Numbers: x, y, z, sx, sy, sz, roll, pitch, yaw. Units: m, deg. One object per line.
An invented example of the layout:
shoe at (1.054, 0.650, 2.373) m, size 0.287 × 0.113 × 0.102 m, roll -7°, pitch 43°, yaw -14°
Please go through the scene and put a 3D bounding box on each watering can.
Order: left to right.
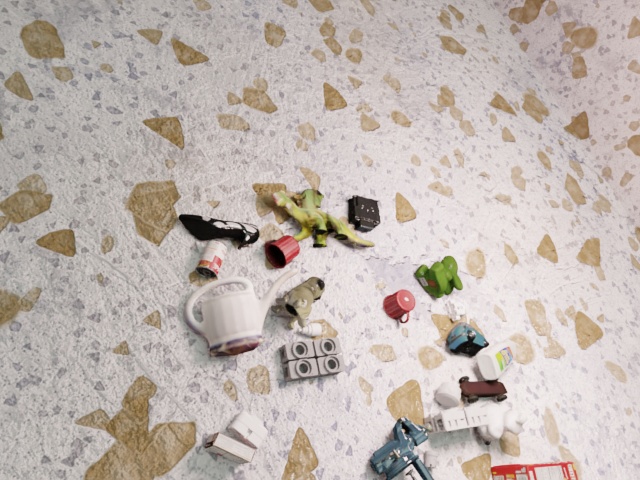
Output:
watering can at (-0.214, 0.207, 1.486) m, size 0.348 × 0.102 × 0.227 m, roll -13°, pitch 73°, yaw -6°

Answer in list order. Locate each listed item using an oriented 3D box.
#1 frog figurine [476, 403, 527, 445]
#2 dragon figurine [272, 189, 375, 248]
frog figurine at (0.599, 0.603, 1.716) m, size 0.139 × 0.156 × 0.123 m, roll -32°, pitch 81°, yaw -37°
dragon figurine at (0.006, -0.092, 1.830) m, size 0.409 × 0.120 × 0.248 m, roll 11°, pitch 51°, yaw -33°
